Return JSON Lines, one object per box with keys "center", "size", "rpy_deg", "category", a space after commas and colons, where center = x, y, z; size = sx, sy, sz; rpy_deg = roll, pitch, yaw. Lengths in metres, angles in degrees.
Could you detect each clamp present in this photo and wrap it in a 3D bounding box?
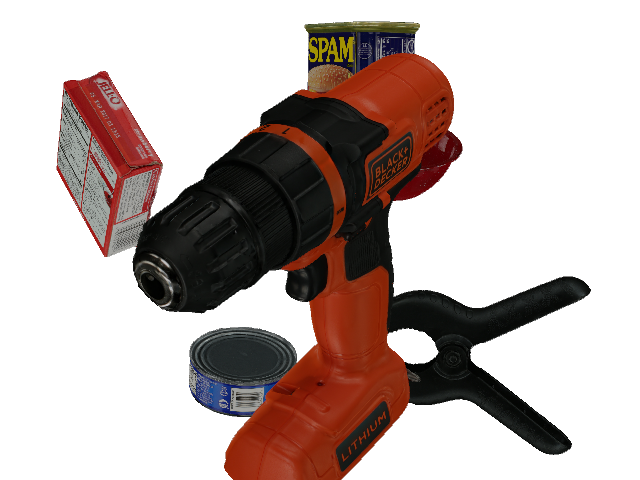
{"center": [0.097, 0.086, 0.724], "size": [0.172, 0.120, 0.039], "rpy_deg": [-2, 2, 15], "category": "clamp"}

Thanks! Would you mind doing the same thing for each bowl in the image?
{"center": [0.072, -0.087, 1.177], "size": [0.162, 0.055, 0.162], "rpy_deg": [4, 27, -2], "category": "bowl"}

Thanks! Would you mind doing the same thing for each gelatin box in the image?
{"center": [-0.128, -0.045, 0.639], "size": [0.030, 0.073, 0.089], "rpy_deg": [-21, -24, -29], "category": "gelatin box"}

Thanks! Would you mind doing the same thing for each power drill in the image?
{"center": [-0.006, 0.029, 0.465], "size": [0.057, 0.188, 0.184], "rpy_deg": [25, 42, 28], "category": "power drill"}

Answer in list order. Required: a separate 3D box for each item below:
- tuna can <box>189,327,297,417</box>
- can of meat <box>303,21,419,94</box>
{"center": [-0.062, 0.104, 0.852], "size": [0.086, 0.034, 0.086], "rpy_deg": [4, 25, -2], "category": "tuna can"}
{"center": [0.029, -0.123, 0.814], "size": [0.057, 0.084, 0.102], "rpy_deg": [-4, 11, -29], "category": "can of meat"}
